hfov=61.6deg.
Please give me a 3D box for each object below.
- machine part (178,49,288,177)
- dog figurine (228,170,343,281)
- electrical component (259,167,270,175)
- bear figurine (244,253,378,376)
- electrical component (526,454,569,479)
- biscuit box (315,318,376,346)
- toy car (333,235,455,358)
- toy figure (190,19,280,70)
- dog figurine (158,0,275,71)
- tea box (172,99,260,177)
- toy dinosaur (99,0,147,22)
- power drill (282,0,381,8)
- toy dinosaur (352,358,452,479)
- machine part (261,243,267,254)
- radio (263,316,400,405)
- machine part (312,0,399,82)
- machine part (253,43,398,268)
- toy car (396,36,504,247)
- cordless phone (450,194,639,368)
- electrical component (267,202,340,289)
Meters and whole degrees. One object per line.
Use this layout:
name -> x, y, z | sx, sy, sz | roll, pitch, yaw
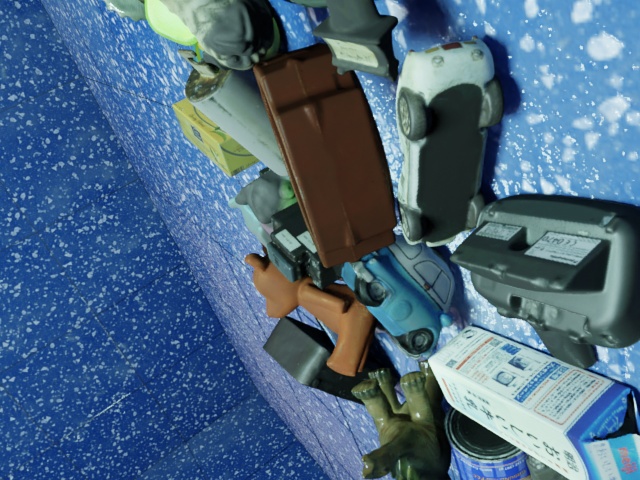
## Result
machine part -> -0.080, -0.151, 0.660 | 0.243, 0.079, 0.079 | 35, -179, -45
dog figurine -> -0.031, -0.007, 0.837 | 0.219, 0.108, 0.191 | 55, 158, -7
electrical component -> -0.081, -0.097, 0.933 | 0.063, 0.021, 0.093 | 44, 157, 35
bear figurine -> -0.018, 0.095, 0.746 | 0.196, 0.132, 0.120 | 16, 174, 10
electrical component -> 0.267, 0.248, 0.569 | 0.045, 0.078, 0.102 | -106, -4, -70
biscuit box -> 0.028, 0.127, 0.898 | 0.059, 0.063, 0.203 | 62, 173, -13
toy car -> 0.094, 0.047, 0.606 | 0.161, 0.103, 0.109 | 49, 180, -30
toy figure -> -0.111, -0.246, 0.686 | 0.089, 0.082, 0.180 | 43, 158, -18
dog figurine -> -0.098, -0.259, 0.452 | 0.121, 0.172, 0.190 | 32, -176, 41
tea box -> -0.152, -0.180, 0.859 | 0.170, 0.098, 0.068 | 38, 154, 40
toy dinosaur -> -0.201, -0.354, 0.694 | 0.405, 0.131, 0.192 | 35, 168, 33
power drill -> -0.018, -0.279, 0.408 | 0.232, 0.086, 0.207 | 36, 148, 44
toy dinosaur -> 0.130, 0.266, 0.728 | 0.471, 0.105, 0.198 | 19, -119, -68
machine part -> -0.058, 0.026, 1.019 | 0.179, 0.056, 0.179 | 49, 160, 25
radio -> 0.025, 0.215, 0.930 | 0.229, 0.073, 0.131 | 29, -179, -41
machine part -> 0.013, -0.175, 0.373 | 0.084, 0.039, 0.138 | 38, 161, 52
machine part -> 0.005, -0.091, 0.549 | 0.201, 0.087, 0.201 | -116, 8, -67
toy car -> 0.102, -0.067, 0.446 | 0.201, 0.074, 0.056 | 80, 177, -49
cordless phone -> 0.203, 0.056, 0.429 | 0.184, 0.089, 0.147 | 53, 163, -25
electrical component -> -0.001, -0.002, 0.716 | 0.115, 0.134, 0.058 | 44, 154, 39
